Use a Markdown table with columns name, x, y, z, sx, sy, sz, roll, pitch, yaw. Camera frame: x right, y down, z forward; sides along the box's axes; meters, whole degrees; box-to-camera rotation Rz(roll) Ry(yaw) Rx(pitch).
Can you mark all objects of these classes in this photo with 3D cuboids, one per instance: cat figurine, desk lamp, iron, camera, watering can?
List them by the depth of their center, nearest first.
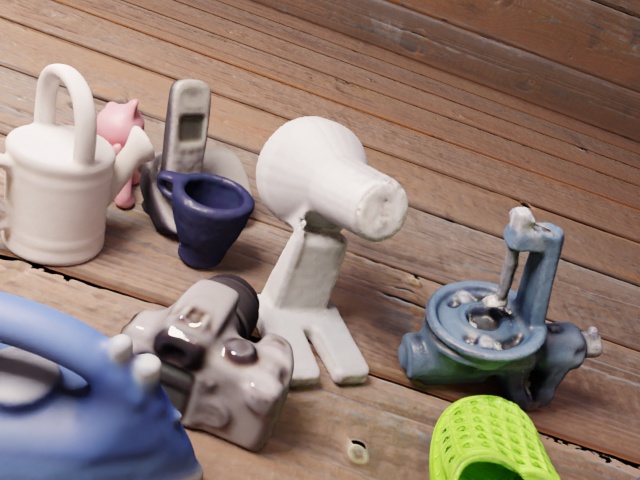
| name | x | y | z | sx | sy | sz | roll | pitch | yaw |
| --- | --- | --- | --- | --- | --- | --- | --- | --- | --- |
| iron | -0.192 | 0.093 | 0.380 | 0.258 | 0.141 | 0.118 | 15 | 30 | -10 |
| camera | -0.084 | 0.085 | 0.504 | 0.143 | 0.101 | 0.137 | 22 | 29 | 3 |
| watering can | -0.255 | -0.082 | 0.580 | 0.100 | 0.194 | 0.173 | 27 | 30 | 12 |
| desk lamp | 0.005 | 0.002 | 0.584 | 0.118 | 0.213 | 0.202 | 3 | 34 | -29 |
| cat figurine | -0.254 | -0.122 | 0.725 | 0.067 | 0.118 | 0.127 | 10 | 31 | -18 |

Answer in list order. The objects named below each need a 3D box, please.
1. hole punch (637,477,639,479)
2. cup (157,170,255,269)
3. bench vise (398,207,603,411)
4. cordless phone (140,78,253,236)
| name | x | y | z | sx | sy | sz | roll | pitch | yaw |
| --- | --- | --- | --- | --- | --- | --- | --- | --- | --- |
| hole punch | 0.309 | 0.252 | 0.484 | 0.109 | 0.091 | 0.100 | 1 | 35 | -31 |
| cup | -0.141 | -0.021 | 0.652 | 0.117 | 0.095 | 0.092 | 25 | 29 | 8 |
| bench vise | 0.206 | 0.067 | 0.596 | 0.208 | 0.220 | 0.121 | 2 | 34 | -30 |
| cordless phone | -0.138 | -0.103 | 0.699 | 0.094 | 0.185 | 0.148 | 36 | 33 | 26 |
